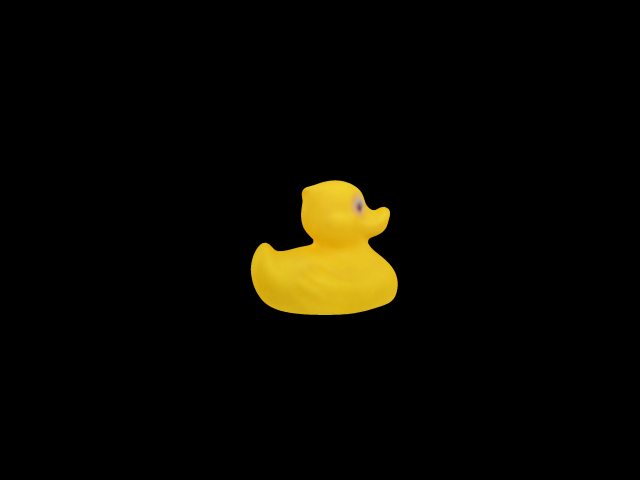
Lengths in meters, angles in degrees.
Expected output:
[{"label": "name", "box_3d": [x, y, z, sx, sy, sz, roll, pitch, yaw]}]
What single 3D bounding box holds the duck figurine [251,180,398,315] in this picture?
[{"label": "duck figurine", "box_3d": [0.004, 0.001, 0.400, 0.104, 0.086, 0.077, -3, 15, -9]}]
